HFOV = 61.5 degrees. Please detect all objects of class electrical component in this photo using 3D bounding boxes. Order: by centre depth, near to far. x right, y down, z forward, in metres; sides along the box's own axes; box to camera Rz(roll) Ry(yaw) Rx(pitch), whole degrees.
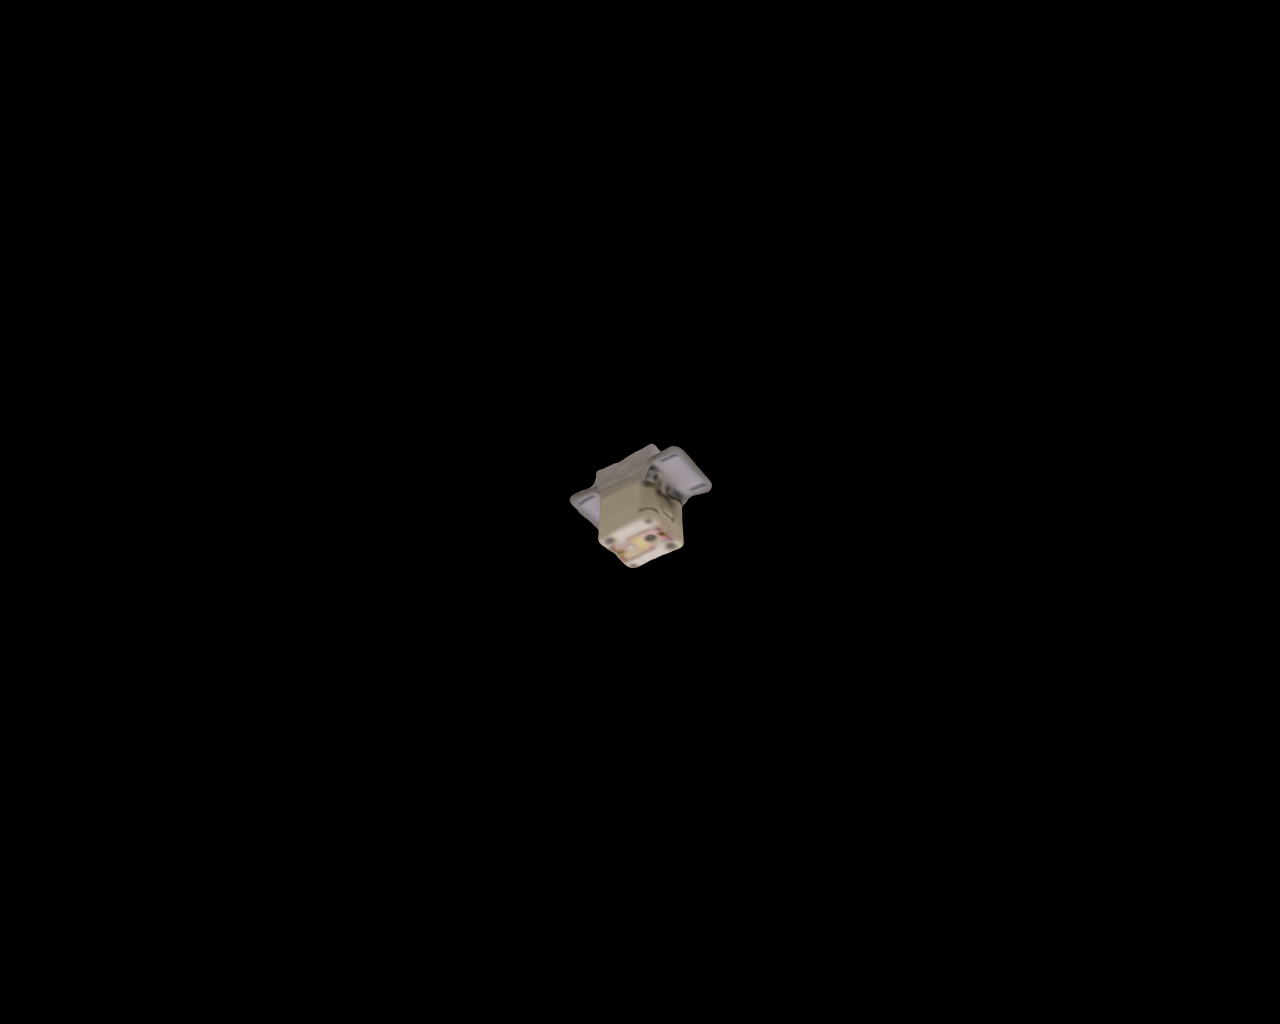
[{"bbox_3d":[0.001,-0.003,0.650,0.081,0.064,0.042,-26,-49,25],"label":"electrical component"}]
